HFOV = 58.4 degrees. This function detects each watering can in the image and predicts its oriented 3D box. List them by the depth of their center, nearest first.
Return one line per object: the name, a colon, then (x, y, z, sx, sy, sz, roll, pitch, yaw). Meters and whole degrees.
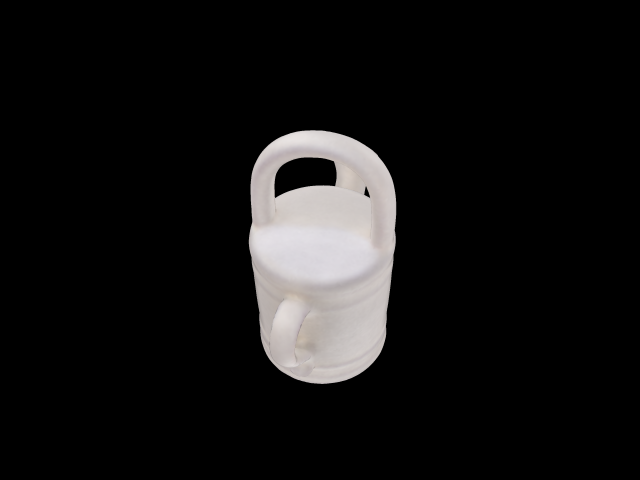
watering can: (0.001, 0.001, 0.400, 0.101, 0.194, 0.172, -3, 46, -3)
